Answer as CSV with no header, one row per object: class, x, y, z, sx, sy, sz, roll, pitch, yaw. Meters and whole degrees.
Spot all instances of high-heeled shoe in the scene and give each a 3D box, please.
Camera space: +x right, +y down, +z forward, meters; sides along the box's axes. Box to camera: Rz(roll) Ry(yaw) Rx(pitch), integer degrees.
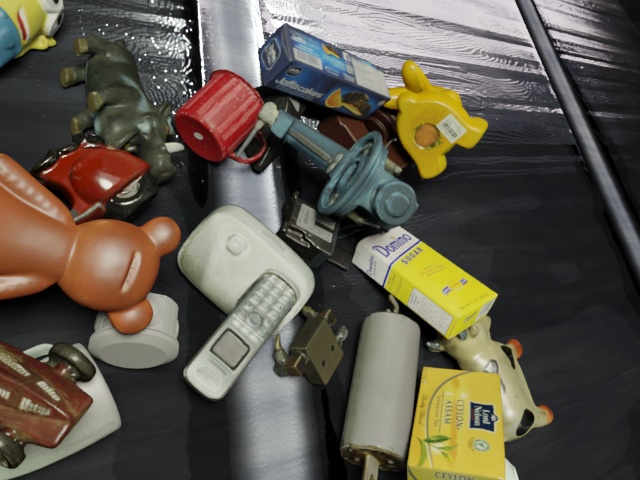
high-heeled shoe,-0.038,-0.187,0.803,0.145,0.086,0.248,38,60,-53

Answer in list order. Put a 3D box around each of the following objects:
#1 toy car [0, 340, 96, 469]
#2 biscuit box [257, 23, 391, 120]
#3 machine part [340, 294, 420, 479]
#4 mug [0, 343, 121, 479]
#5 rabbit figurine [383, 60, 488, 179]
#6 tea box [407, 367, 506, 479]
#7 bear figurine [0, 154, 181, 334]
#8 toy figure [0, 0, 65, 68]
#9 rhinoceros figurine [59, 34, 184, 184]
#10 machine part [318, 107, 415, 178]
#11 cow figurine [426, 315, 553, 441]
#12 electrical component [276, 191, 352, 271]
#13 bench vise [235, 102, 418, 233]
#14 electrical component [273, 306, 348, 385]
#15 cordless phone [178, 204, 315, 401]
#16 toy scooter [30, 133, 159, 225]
toy car,-0.263,0.096,0.404,0.202,0.053,0.089,16,45,21
biscuit box,0.009,-0.226,0.745,0.202,0.063,0.059,6,64,-44
machine part,0.074,0.175,0.635,0.079,0.079,0.243,28,50,-18
mug,-0.239,0.137,0.444,0.107,0.080,0.110,-27,59,-35
rabbit figurine,0.169,-0.195,0.846,0.162,0.122,0.173,39,35,-1
tea box,0.156,0.222,0.607,0.170,0.098,0.068,-57,145,-64
bear figurine,-0.232,0.002,0.452,0.195,0.132,0.120,19,85,-39
toy figure,-0.359,-0.241,0.585,0.089,0.082,0.180,38,51,-12
rhinoceros figurine,-0.230,-0.149,0.630,0.112,0.073,0.190,-9,67,-49
machine part,0.084,-0.174,0.867,0.179,0.056,0.179,16,57,-26
cow figurine,0.224,0.176,0.737,0.127,0.085,0.195,-1,65,-42
electrical component,-0.001,-0.002,0.710,0.119,0.048,0.075,31,51,-14
bench vise,0.024,-0.096,0.684,0.240,0.129,0.224,33,16,-17
electrical component,-0.011,0.122,0.631,0.078,0.045,0.102,61,43,-32
cordless phone,-0.106,0.065,0.575,0.146,0.089,0.184,42,52,-6
toy scooter,-0.263,-0.049,0.535,0.135,0.075,0.184,47,58,-6
